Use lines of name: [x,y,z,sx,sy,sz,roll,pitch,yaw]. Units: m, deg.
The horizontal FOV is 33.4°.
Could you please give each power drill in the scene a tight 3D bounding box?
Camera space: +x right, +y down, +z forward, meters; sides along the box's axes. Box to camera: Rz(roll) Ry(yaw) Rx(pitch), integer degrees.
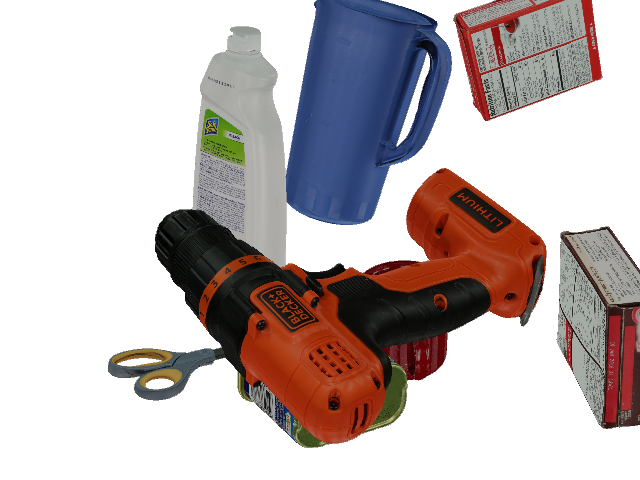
power drill: [0.019,0.019,0.611,0.187,0.057,0.185,-22,47,-29]

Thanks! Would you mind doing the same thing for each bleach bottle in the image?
bleach bottle: [-0.073,-0.077,1.024,0.103,0.251,0.067,20,28,28]

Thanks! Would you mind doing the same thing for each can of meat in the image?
can of meat: [0.002,0.105,0.794,0.101,0.057,0.084,-12,27,-30]

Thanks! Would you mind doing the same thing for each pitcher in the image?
pitcher: [0.043,-0.141,1.173,0.145,0.243,0.149,11,20,-9]

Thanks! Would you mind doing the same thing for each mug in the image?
mug: [0.082,0.084,1.000,0.093,0.081,0.117,-8,32,-9]

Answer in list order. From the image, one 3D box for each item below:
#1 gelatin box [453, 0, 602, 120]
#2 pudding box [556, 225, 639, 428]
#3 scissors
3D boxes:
gelatin box: [0.141,-0.131,0.724,0.089,0.073,0.030,-20,37,2]
pudding box: [0.186,0.054,0.694,0.039,0.090,0.113,-5,25,-3]
scissors: [-0.128,0.137,1.160,0.201,0.016,0.096,-2,27,-21]
